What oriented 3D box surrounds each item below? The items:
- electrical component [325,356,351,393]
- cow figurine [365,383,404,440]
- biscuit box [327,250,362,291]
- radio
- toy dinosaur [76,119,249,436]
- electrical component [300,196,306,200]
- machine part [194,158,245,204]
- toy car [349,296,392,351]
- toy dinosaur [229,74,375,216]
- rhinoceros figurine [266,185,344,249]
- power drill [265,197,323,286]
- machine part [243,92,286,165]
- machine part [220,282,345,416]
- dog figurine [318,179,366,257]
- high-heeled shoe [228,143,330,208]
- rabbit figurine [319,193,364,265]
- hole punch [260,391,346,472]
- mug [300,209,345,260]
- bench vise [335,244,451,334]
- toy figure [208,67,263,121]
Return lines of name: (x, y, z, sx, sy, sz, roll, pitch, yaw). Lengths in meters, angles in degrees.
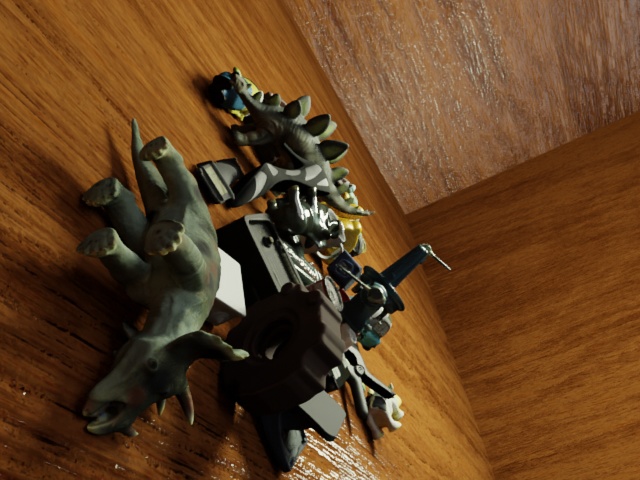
electrical component: (-0.001, 0.215, 0.966, 0.115, 0.058, 0.134, 66, 15, 9)
cow figurine: (0.136, 0.365, 1.200, 0.098, 0.068, 0.167, 60, 14, 3)
biscuit box: (0.058, 0.076, 1.262, 0.059, 0.063, 0.202, 46, -4, 8)
radio: (-0.082, 0.072, 0.876, 0.229, 0.073, 0.131, 66, 15, -1)
toy dinosaur: (-0.167, 0.016, 0.608, 0.405, 0.131, 0.191, -103, 174, -51)
electrical component: (-0.045, -0.108, 1.317, 0.045, 0.078, 0.102, 38, 15, -10)
machine part: (-0.172, -0.108, 0.928, 0.084, 0.039, 0.139, 53, 19, -14)
toy car: (0.117, 0.191, 1.271, 0.161, 0.103, 0.109, 45, 25, -44)
toy dinosaur: (-0.038, -0.179, 1.165, 0.470, 0.198, 0.105, 51, 10, -39)
rhinoceros figurine: (-0.019, -0.038, 1.005, 0.190, 0.073, 0.112, 9, 54, -61)
power drill: (-0.043, 0.029, 1.077, 0.231, 0.086, 0.207, 41, 34, -45)
machine part: (-0.095, -0.247, 1.317, 0.201, 0.087, 0.201, 67, 13, 7)
machine part: (-0.052, 0.138, 0.701, 0.056, 0.179, 0.179, 51, 20, -34)
dog figurine: (0.058, -0.051, 1.500, 0.192, 0.108, 0.219, -134, -155, -63)
high-heeled shoe: (-0.072, -0.090, 1.040, 0.145, 0.086, 0.249, 51, 47, -14)
rabbit figurine: (0.024, -0.047, 1.341, 0.121, 0.162, 0.173, 40, 9, -34)
hole punch: (-0.038, 0.248, 0.762, 0.116, 0.092, 0.142, 46, 13, 8)
mug: (-0.002, -0.004, 1.210, 0.109, 0.107, 0.081, 61, 15, -24)
bench vise: (0.135, 0.083, 1.073, 0.129, 0.240, 0.223, 47, -11, 21)
toy figure: (-0.179, -0.317, 1.147, 0.089, 0.082, 0.180, 65, 17, 3)
